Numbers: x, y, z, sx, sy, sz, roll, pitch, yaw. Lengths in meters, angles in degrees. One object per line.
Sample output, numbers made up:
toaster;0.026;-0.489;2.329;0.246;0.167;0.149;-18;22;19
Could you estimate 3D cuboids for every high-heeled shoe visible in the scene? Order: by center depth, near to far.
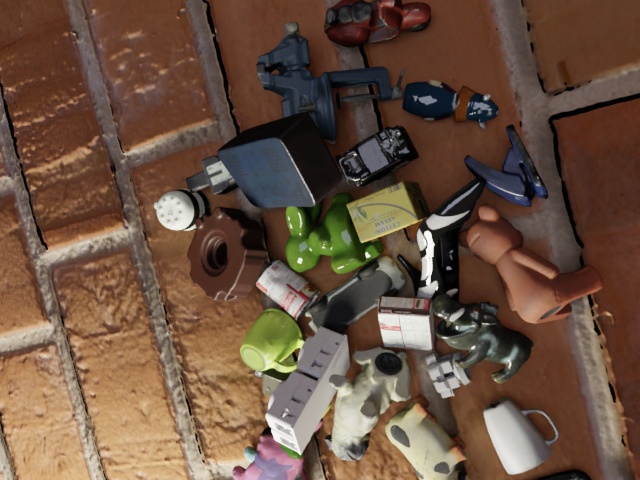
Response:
high-heeled shoe;0.220;0.023;0.863;0.145;0.086;0.248;47;136;11

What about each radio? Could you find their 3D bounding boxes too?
radio;-0.071;-0.125;0.899;0.230;0.073;0.131;5;132;57

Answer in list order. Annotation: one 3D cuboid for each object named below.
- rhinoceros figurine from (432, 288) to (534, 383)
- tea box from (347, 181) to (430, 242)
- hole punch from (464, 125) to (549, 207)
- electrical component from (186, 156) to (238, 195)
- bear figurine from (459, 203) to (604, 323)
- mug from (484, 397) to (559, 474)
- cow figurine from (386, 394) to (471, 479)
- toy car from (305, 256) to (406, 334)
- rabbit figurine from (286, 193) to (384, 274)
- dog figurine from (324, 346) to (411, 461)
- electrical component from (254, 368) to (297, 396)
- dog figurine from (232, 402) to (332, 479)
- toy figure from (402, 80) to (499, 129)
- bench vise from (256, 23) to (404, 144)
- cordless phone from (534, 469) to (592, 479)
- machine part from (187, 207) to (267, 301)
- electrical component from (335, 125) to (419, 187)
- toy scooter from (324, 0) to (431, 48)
rhinoceros figurine;0.259;0.152;0.870;0.190;0.073;0.112;30;119;-12
tea box;0.117;-0.048;0.875;0.098;0.169;0.068;-22;89;20
hole punch;0.292;-0.101;0.838;0.092;0.142;0.116;-30;73;17
electrical component;-0.193;-0.123;1.028;0.119;0.048;0.074;-24;88;19
bear figurine;0.324;0.034;0.863;0.196;0.132;0.120;63;148;32
mug;0.332;0.316;0.896;0.109;0.081;0.107;-37;75;22
cow figurine;0.193;0.386;0.945;0.127;0.085;0.195;-41;84;14
toy car;0.062;0.106;0.971;0.202;0.056;0.073;-37;91;19
rabbit figurine;-0.002;-0.003;0.949;0.170;0.121;0.159;-24;96;33
dog figurine;0.090;0.299;0.977;0.121;0.172;0.190;49;149;38
electrical component;-0.076;0.268;1.040;0.102;0.045;0.078;12;129;18
dog figurine;-0.049;0.400;1.010;0.219;0.108;0.191;-43;84;17
toy figure;0.215;-0.226;0.883;0.155;0.064;0.058;12;63;12
bench vise;0.018;-0.262;0.916;0.241;0.129;0.223;-7;84;-2
cordless phone;0.418;0.491;0.899;0.147;0.089;0.184;-27;99;17
machine part;-0.179;0.026;1.005;0.180;0.056;0.179;-4;83;39
electrical component;0.099;-0.137;0.889;0.115;0.134;0.058;-25;87;16
toy scooter;0.083;-0.363;0.869;0.184;0.135;0.075;-1;98;19
